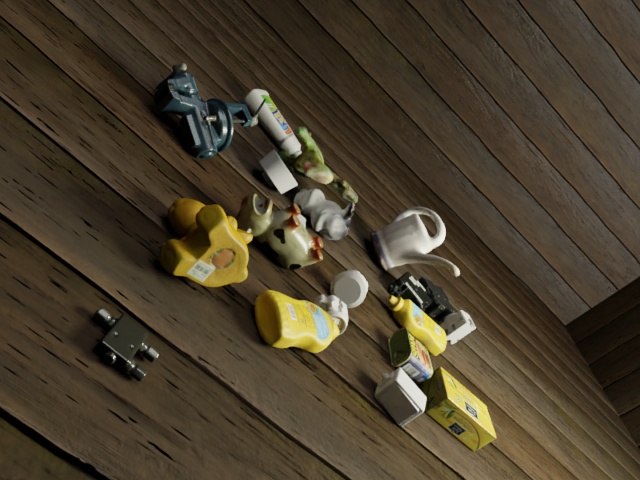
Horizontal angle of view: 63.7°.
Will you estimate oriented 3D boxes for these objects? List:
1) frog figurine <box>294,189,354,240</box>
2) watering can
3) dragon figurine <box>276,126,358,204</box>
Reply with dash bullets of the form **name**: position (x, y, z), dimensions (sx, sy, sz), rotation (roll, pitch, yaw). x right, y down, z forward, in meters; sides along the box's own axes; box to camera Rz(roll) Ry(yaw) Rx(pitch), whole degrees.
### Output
- **frog figurine**: position (0.004, -0.068, 1.344), dimensions (0.159, 0.120, 0.140), rotation (12, 31, 6)
- **watering can**: position (0.263, 0.020, 1.488), dimensions (0.102, 0.223, 0.355), rotation (57, 13, -32)
- **dragon figurine**: position (0.010, -0.179, 1.428), dimensions (0.244, 0.121, 0.409), rotation (46, 9, 12)
